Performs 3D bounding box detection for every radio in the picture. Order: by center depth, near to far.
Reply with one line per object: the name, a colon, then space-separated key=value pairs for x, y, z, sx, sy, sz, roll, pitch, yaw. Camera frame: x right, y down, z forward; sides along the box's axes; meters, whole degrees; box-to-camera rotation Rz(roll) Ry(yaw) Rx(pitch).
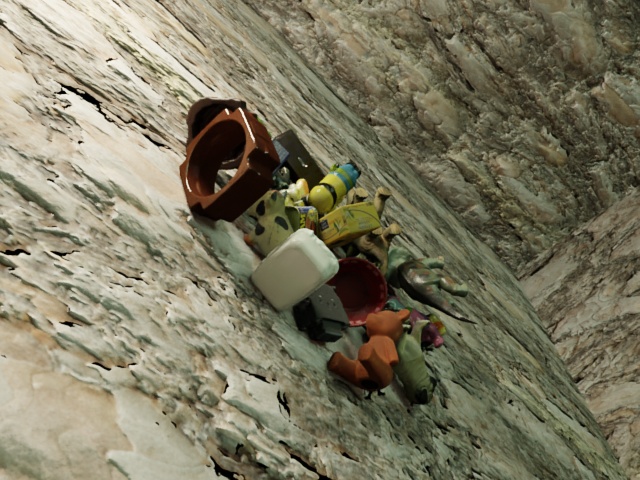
radio: x=-0.053 y=-0.189 z=1.533 sx=0.229 sy=0.073 sz=0.131 roll=56 pitch=-16 yaw=14

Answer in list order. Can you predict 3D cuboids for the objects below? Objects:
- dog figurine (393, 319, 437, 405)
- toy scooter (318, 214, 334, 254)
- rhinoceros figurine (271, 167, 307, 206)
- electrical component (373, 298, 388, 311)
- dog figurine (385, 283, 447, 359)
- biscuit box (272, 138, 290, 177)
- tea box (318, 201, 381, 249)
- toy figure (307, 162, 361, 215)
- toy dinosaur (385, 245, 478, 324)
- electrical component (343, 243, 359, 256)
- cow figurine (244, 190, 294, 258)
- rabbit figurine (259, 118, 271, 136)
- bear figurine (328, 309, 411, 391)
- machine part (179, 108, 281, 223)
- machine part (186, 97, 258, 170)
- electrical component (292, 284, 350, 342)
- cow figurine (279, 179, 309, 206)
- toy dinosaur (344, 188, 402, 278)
dog figurine: x=0.187 y=0.288 z=1.280 sx=0.121 sy=0.172 sz=0.190 roll=-4 pitch=90 yaw=-31
toy scooter: x=-0.003 y=-0.004 z=1.394 sx=0.135 sy=0.075 sz=0.184 roll=51 pitch=24 yaw=4
rhinoceros figurine: x=-0.114 y=-0.136 z=1.415 sx=0.190 sy=0.073 sz=0.112 roll=45 pitch=32 yaw=-15
electrical component: x=0.127 y=0.165 z=1.325 sx=0.078 sy=0.102 sz=0.045 roll=-35 pitch=97 yaw=-33
dog figurine: x=0.232 y=0.211 z=1.449 sx=0.219 sy=0.108 sz=0.191 roll=46 pitch=22 yaw=0
biscuit box: x=-0.150 y=-0.162 z=1.293 sx=0.062 sy=0.059 sz=0.203 roll=45 pitch=45 yaw=-12
tea box: x=0.052 y=-0.030 z=1.271 sx=0.098 sy=0.170 sz=0.068 roll=-13 pitch=82 yaw=-33
toy figure: x=0.036 y=-0.141 z=1.406 sx=0.082 sy=0.180 sz=0.089 roll=38 pitch=-25 yaw=19
toy dinosaur: x=0.281 y=0.119 z=1.502 sx=0.192 sy=0.131 sz=0.405 roll=7 pitch=13 yaw=-11
electrical component: x=0.106 y=0.024 z=1.594 sx=0.119 sy=0.048 sz=0.075 roll=54 pitch=22 yaw=10
cow figurine: x=-0.098 y=-0.024 z=1.169 sx=0.195 sy=0.127 sz=0.085 roll=56 pitch=19 yaw=10
rabbit figurine: x=-0.178 y=-0.248 z=1.457 sx=0.170 sy=0.121 sz=0.159 roll=55 pitch=5 yaw=-41
bear figurine: x=0.115 y=0.212 z=1.136 sx=0.131 sy=0.120 sz=0.196 roll=44 pitch=45 yaw=-27
machine part: x=-0.187 y=-0.152 z=1.107 sx=0.087 sy=0.201 sz=0.201 roll=31 pitch=27 yaw=-49
machine part: x=-0.222 y=-0.245 z=1.235 sx=0.179 sy=0.179 sz=0.056 roll=49 pitch=18 yaw=-2
electrical component: x=0.001 y=0.153 z=1.144 sx=0.115 sy=0.058 sz=0.134 roll=18 pitch=40 yaw=-45
cow figurine: x=-0.091 y=-0.094 z=1.322 sx=0.167 sy=0.098 sz=0.068 roll=-56 pitch=137 yaw=-51
toy dinosaur: x=0.114 y=-0.048 z=1.458 sx=0.105 sy=0.198 sz=0.472 roll=10 pitch=39 yaw=-17
